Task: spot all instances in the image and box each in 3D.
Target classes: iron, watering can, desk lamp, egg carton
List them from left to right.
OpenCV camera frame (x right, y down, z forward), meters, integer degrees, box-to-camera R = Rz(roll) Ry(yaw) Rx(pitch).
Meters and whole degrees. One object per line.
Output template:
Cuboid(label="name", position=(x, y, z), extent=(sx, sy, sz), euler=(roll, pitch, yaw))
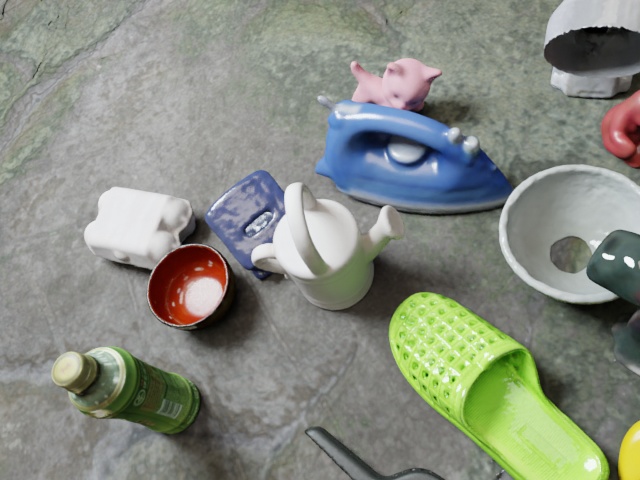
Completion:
Cuboid(label="egg carton", position=(-0.250, -0.015, 0.796), extent=(0.150, 0.069, 0.107), euler=(9, 68, 18))
Cuboid(label="watering can", position=(0.006, 0.000, 0.653), extent=(0.173, 0.194, 0.100), euler=(-31, 62, -1))
Cuboid(label="iron", position=(0.116, -0.114, 0.707), extent=(0.257, 0.142, 0.119), euler=(15, 71, 20))
Cuboid(label="desk lamp", position=(0.334, -0.261, 0.678), extent=(0.117, 0.214, 0.203), euler=(10, 69, 19))

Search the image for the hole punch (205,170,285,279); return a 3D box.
Cuboid(label="hole punch", position=(-0.076, -0.021, 0.742), extent=(0.109, 0.091, 0.101), euler=(-41, 63, -6))

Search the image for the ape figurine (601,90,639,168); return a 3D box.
Cuboid(label="ape figurine", position=(0.378, -0.143, 0.681), extent=(0.078, 0.092, 0.076), euler=(-27, 62, 1))

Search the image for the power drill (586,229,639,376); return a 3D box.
Cuboid(label="power drill", position=(0.351, 0.084, 0.518), extent=(0.229, 0.209, 0.076), euler=(34, 78, 25))

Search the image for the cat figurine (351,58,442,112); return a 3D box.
Cuboid(label="cat figurine", position=(0.097, -0.208, 0.768), extent=(0.127, 0.118, 0.067), euler=(24, 74, 23))

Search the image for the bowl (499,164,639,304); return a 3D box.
Cuboid(label="bowl", position=(0.287, 0.003, 0.647), extent=(0.167, 0.075, 0.167), euler=(-5, 65, 12))

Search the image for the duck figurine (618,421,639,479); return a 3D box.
Cuboid(label="duck figurine", position=(0.334, 0.202, 0.538), extent=(0.104, 0.086, 0.077), euler=(-45, 63, -8))
